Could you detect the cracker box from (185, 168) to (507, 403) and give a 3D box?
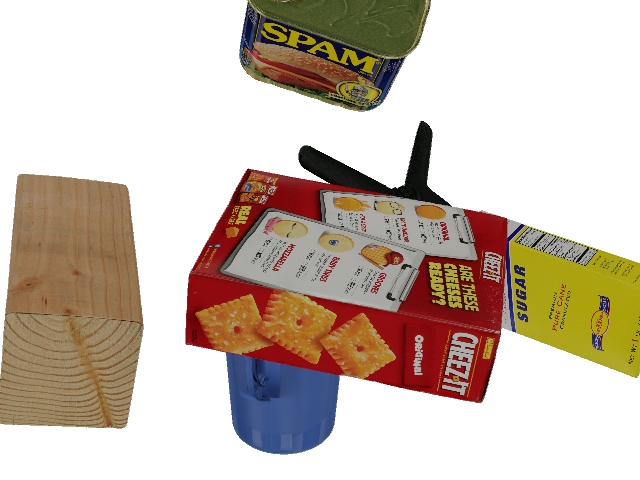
[{"bbox_3d":[0.025,0.029,0.791,0.214,0.072,0.164,11,31,6],"label":"cracker box"}]

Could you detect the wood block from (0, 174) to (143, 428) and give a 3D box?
[{"bbox_3d":[-0.187,0.038,0.793,0.090,0.091,0.206,5,27,-16],"label":"wood block"}]

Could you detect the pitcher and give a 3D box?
[{"bbox_3d":[-0.040,0.094,1.058,0.149,0.243,0.145,-12,30,-23],"label":"pitcher"}]

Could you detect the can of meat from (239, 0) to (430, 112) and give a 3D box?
[{"bbox_3d":[0.004,-0.124,0.628,0.102,0.057,0.084,18,-19,-3],"label":"can of meat"}]

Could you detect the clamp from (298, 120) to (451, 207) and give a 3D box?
[{"bbox_3d":[0.076,-0.042,1.143,0.164,0.210,0.036,-9,-36,-18],"label":"clamp"}]

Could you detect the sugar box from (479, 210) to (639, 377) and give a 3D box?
[{"bbox_3d":[0.207,0.045,0.938,0.176,0.093,0.048,18,34,25],"label":"sugar box"}]
